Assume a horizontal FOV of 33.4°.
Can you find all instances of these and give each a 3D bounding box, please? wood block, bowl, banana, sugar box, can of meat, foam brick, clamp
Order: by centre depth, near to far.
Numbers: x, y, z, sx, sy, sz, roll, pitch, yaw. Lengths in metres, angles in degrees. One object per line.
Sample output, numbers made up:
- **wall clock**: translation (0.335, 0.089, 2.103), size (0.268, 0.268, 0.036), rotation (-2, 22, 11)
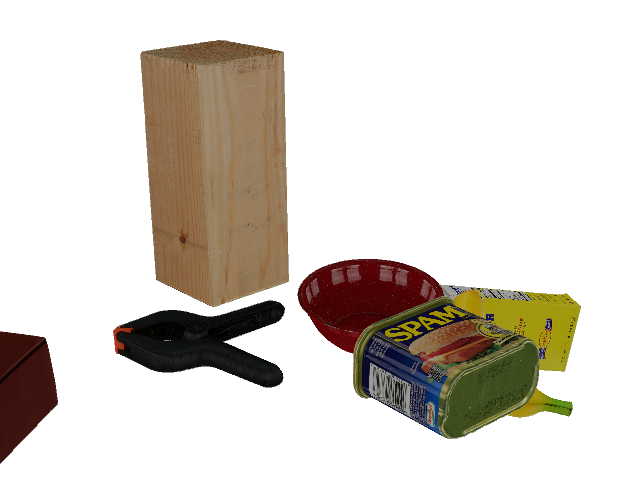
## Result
- **foam brick**: translation (-0.213, 0.100, 0.679), size (0.053, 0.051, 0.078), rotation (6, 29, 22)
- **can of meat**: translation (0.087, 0.086, 0.730), size (0.101, 0.057, 0.084), rotation (-17, 28, -37)
- **wood block**: translation (-0.090, -0.061, 0.923), size (0.090, 0.206, 0.091), rotation (-18, 27, -39)
- **banana**: translation (0.149, 0.103, 0.962), size (0.069, 0.037, 0.198), rotation (5, 28, -23)
- **clamp**: translation (-0.112, 0.093, 1.047), size (0.171, 0.039, 0.120), rotation (8, 27, 5)
- **bowl**: translation (0.055, 0.081, 1.188), size (0.162, 0.055, 0.162), rotation (0, 28, 0)
- **sugar box**: translation (0.224, 0.109, 1.312), size (0.176, 0.093, 0.048), rotation (3, 18, -17)
